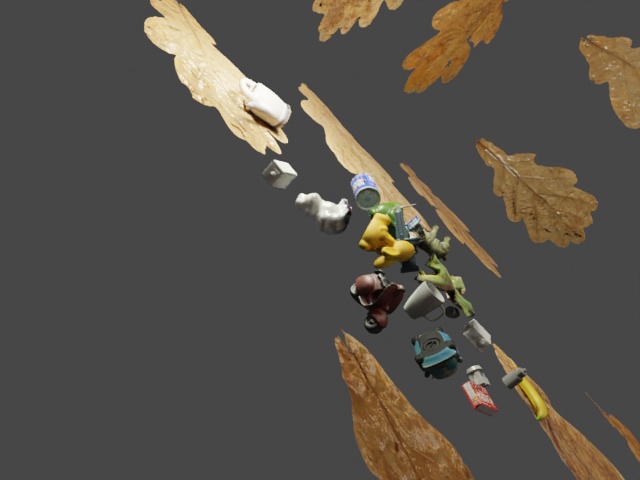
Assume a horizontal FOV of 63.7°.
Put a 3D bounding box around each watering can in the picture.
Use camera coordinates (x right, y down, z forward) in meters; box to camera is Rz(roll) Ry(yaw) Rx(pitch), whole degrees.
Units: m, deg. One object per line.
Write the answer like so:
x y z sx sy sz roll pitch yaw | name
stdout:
-0.208 -0.495 1.909 0.222 0.103 0.355 35 21 -28 | watering can

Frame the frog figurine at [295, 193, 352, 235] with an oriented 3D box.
0.005 -0.077 1.533 0.159 0.120 0.141 3 40 -7 | frog figurine

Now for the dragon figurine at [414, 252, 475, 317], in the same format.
0.443 0.171 1.775 0.244 0.121 0.413 41 19 8 | dragon figurine
